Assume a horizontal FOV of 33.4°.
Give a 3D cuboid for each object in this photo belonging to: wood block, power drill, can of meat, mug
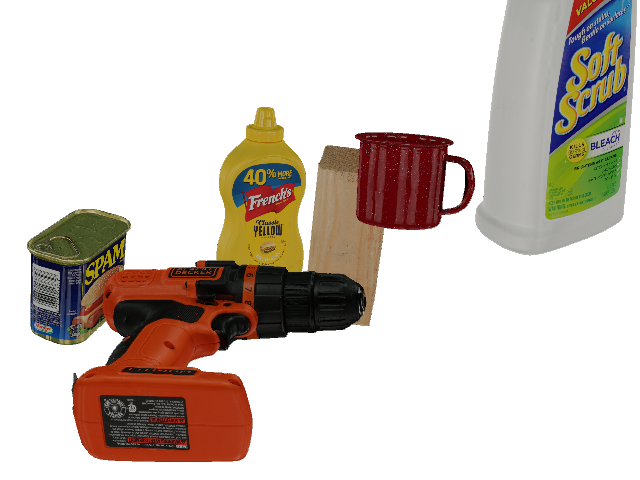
[{"bbox_3d":[0.035,-0.007,1.368,0.090,0.206,0.090,8,25,4],"label":"wood block"},{"bbox_3d":[-0.067,0.069,0.684,0.184,0.057,0.187,-2,21,7],"label":"power drill"},{"bbox_3d":[-0.210,0.031,0.926,0.057,0.084,0.102,15,26,13],"label":"can of meat"},{"bbox_3d":[0.087,-0.055,1.004,0.117,0.081,0.093,7,12,18],"label":"mug"}]

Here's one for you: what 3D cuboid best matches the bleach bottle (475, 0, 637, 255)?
[{"bbox_3d":[0.151,-0.121,0.674,0.102,0.251,0.068,-18,31,-25],"label":"bleach bottle"}]

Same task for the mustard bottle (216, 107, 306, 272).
[{"bbox_3d":[-0.064,-0.051,1.174,0.096,0.192,0.058,-3,19,-20],"label":"mustard bottle"}]
